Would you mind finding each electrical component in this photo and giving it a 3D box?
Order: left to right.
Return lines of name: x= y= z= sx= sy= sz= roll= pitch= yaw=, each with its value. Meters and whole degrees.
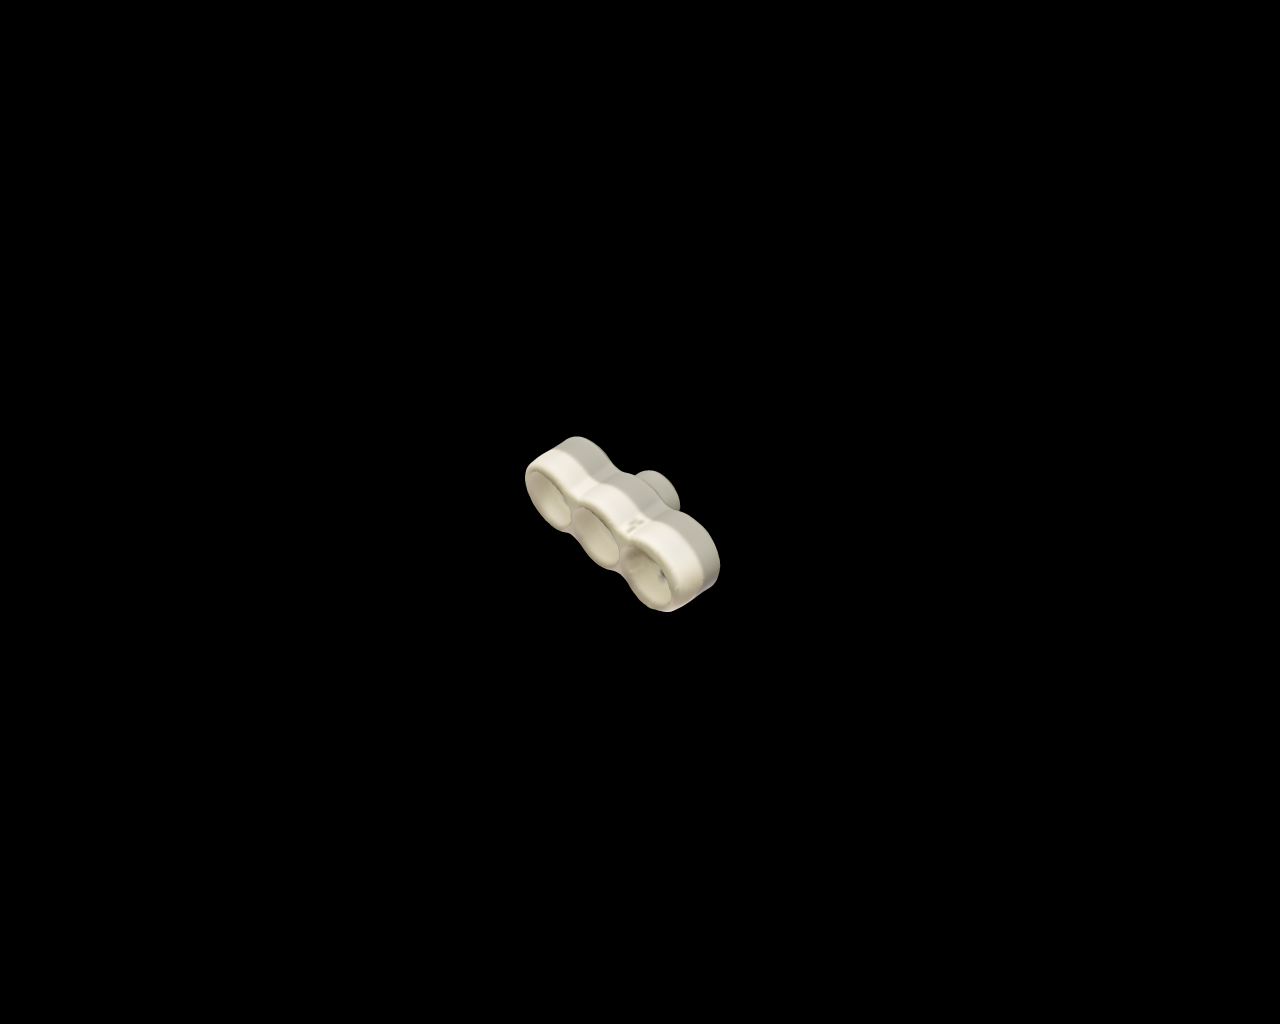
electrical component: x=0.001 y=-0.003 z=0.650 sx=0.074 sy=0.052 sz=0.138 roll=-33 pitch=54 yaw=-29
